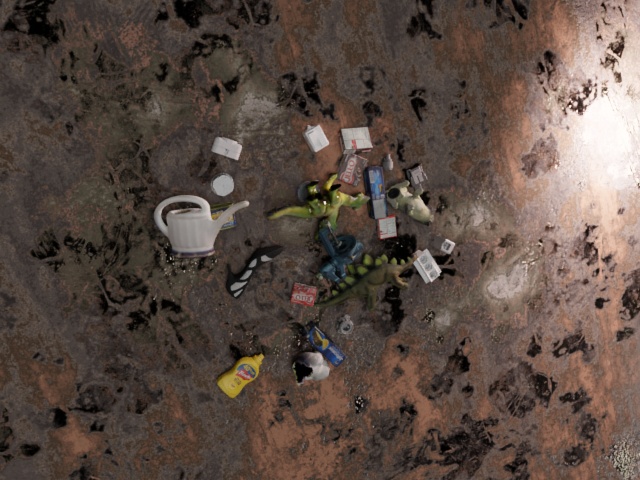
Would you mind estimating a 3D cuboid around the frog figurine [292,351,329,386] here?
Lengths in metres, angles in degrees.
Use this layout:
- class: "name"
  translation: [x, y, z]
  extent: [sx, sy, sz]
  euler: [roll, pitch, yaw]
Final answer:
- class: "frog figurine"
  translation: [-0.026, 0.495, 2.025]
  extent: [0.124, 0.135, 0.160]
  euler: [35, 24, 32]

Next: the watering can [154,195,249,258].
- class: "watering can"
  translation: [-0.404, -0.043, 1.760]
  extent: [0.347, 0.221, 0.105]
  euler: [1, 18, 12]

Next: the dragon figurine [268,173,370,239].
- class: "dragon figurine"
  translation: [0.006, -0.095, 1.887]
  extent: [0.413, 0.237, 0.124]
  euler: [-28, 40, -18]
